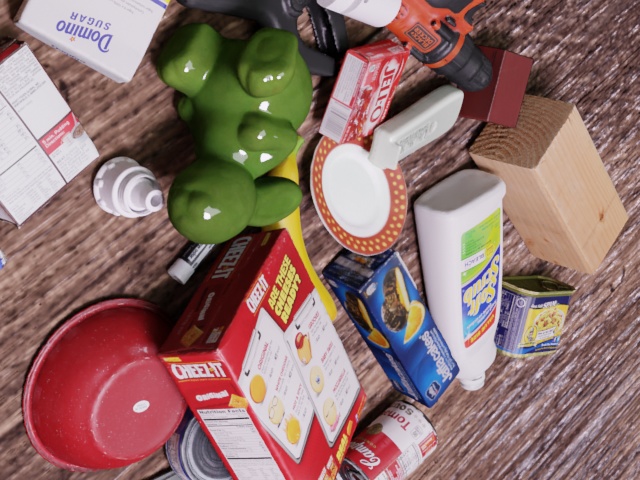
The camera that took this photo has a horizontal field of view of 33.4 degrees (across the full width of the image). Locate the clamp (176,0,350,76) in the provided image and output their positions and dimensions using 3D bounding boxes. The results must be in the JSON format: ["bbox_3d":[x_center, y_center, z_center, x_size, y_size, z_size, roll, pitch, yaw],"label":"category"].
[{"bbox_3d":[-0.037,-0.203,0.912,0.164,0.036,0.210,-56,136,-23],"label":"clamp"}]

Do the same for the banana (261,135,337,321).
[{"bbox_3d":[-0.021,0.005,1.005,0.069,0.037,0.198,-26,121,-31],"label":"banana"}]

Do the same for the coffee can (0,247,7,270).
[{"bbox_3d":[-0.298,0.026,0.716,0.140,0.103,0.102,-46,130,-21],"label":"coffee can"}]

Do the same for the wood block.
[{"bbox_3d":[0.260,-0.061,1.195,0.090,0.090,0.206,-55,135,-15],"label":"wood block"}]

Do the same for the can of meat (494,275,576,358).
[{"bbox_3d":[0.249,0.091,1.269,0.101,0.058,0.084,0,107,-42],"label":"can of meat"}]

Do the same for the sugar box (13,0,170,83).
[{"bbox_3d":[-0.147,-0.216,0.794,0.093,0.048,0.176,28,88,-24],"label":"sugar box"}]

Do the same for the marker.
[{"bbox_3d":[-0.091,-0.012,0.949,0.121,0.020,0.020,-52,132,-15],"label":"marker"}]

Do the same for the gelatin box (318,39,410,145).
[{"bbox_3d":[0.042,-0.138,0.987,0.073,0.030,0.089,-25,143,-52],"label":"gelatin box"}]

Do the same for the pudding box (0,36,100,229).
[{"bbox_3d":[-0.228,-0.079,0.788,0.090,0.039,0.113,-45,128,-21],"label":"pudding box"}]

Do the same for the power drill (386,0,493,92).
[{"bbox_3d":[0.158,-0.231,1.001,0.188,0.057,0.184,-35,137,26],"label":"power drill"}]

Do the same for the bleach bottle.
[{"bbox_3d":[0.163,0.055,1.176,0.102,0.068,0.251,-31,126,-31],"label":"bleach bottle"}]

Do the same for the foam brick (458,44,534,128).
[{"bbox_3d":[0.181,-0.161,1.119,0.051,0.053,0.078,7,101,-44],"label":"foam brick"}]

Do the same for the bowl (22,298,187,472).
[{"bbox_3d":[-0.166,0.133,0.905,0.161,0.055,0.162,-17,117,-37],"label":"bowl"}]

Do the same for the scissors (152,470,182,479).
[{"bbox_3d":[-0.086,0.188,1.028,0.201,0.016,0.096,1,102,-42],"label":"scissors"}]

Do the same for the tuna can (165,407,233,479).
[{"bbox_3d":[-0.098,0.188,0.988,0.085,0.034,0.086,-1,91,-32],"label":"tuna can"}]

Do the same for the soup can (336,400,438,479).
[{"bbox_3d":[0.070,0.229,1.148,0.102,0.069,0.068,-37,127,-28],"label":"soup can"}]

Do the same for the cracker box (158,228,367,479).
[{"bbox_3d":[-0.043,0.124,0.954,0.213,0.072,0.164,64,32,-29],"label":"cracker box"}]
